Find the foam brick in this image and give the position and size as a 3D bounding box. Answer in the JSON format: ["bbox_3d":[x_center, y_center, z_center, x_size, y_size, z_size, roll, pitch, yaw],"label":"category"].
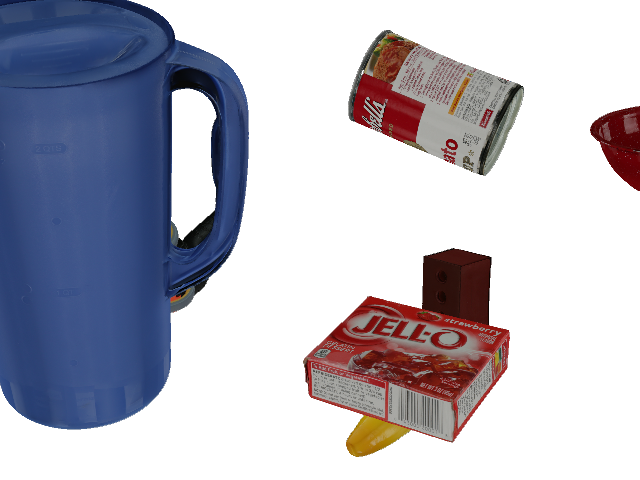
[{"bbox_3d":[0.141,0.053,1.109,0.051,0.078,0.053,-15,20,-42],"label":"foam brick"}]

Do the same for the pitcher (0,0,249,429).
[{"bbox_3d":[-0.136,-0.011,0.622,0.144,0.243,0.149,-26,42,-36],"label":"pitcher"}]

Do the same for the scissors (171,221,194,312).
[{"bbox_3d":[-0.194,0.011,0.816,0.201,0.096,0.016,10,-33,-7],"label":"scissors"}]

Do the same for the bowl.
[{"bbox_3d":[0.329,-0.079,0.974,0.162,0.055,0.162,-5,22,2],"label":"bowl"}]

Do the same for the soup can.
[{"bbox_3d":[0.079,-0.094,0.731,0.102,0.068,0.068,25,7,14],"label":"soup can"}]

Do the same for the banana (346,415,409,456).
[{"bbox_3d":[0.075,0.114,0.856,0.070,0.037,0.197,-30,8,23],"label":"banana"}]

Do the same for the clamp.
[{"bbox_3d":[-0.148,0.013,1.143,0.120,0.039,0.171,-12,38,-7],"label":"clamp"}]

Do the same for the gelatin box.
[{"bbox_3d":[0.047,0.066,0.576,0.089,0.030,0.073,13,32,29],"label":"gelatin box"}]
